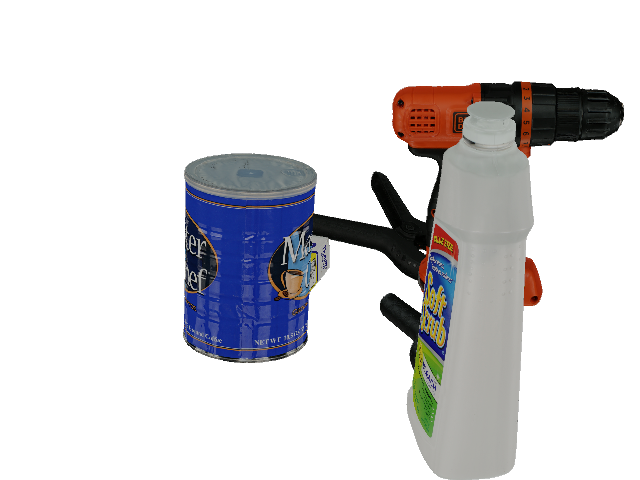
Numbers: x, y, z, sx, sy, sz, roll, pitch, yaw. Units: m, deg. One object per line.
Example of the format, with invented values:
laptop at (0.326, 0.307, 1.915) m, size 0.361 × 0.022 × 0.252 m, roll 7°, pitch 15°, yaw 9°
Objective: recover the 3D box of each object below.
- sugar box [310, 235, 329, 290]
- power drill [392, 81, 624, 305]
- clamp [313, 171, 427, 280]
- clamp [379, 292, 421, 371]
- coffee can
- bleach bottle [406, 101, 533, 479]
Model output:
sugar box at (-0.061, 0.042, 1.137) m, size 0.093 × 0.048 × 0.176 m, roll 7°, pitch 28°, yaw 17°
power drill at (0.152, -0.040, 0.887) m, size 0.184 × 0.188 × 0.057 m, roll 2°, pitch 21°, yaw 8°
clamp at (0.090, -0.001, 1.256) m, size 0.210 × 0.036 × 0.164 m, roll 38°, pitch 42°, yaw 26°
clamp at (0.133, 0.098, 1.036) m, size 0.120 × 0.039 × 0.171 m, roll -8°, pitch 30°, yaw -8°
coffee can at (-0.057, 0.012, 0.846) m, size 0.103 × 0.140 × 0.103 m, roll 3°, pitch 20°, yaw -1°
bleach bottle at (0.098, 0.029, 0.688) m, size 0.068 × 0.251 × 0.102 m, roll -4°, pitch 30°, yaw -6°
